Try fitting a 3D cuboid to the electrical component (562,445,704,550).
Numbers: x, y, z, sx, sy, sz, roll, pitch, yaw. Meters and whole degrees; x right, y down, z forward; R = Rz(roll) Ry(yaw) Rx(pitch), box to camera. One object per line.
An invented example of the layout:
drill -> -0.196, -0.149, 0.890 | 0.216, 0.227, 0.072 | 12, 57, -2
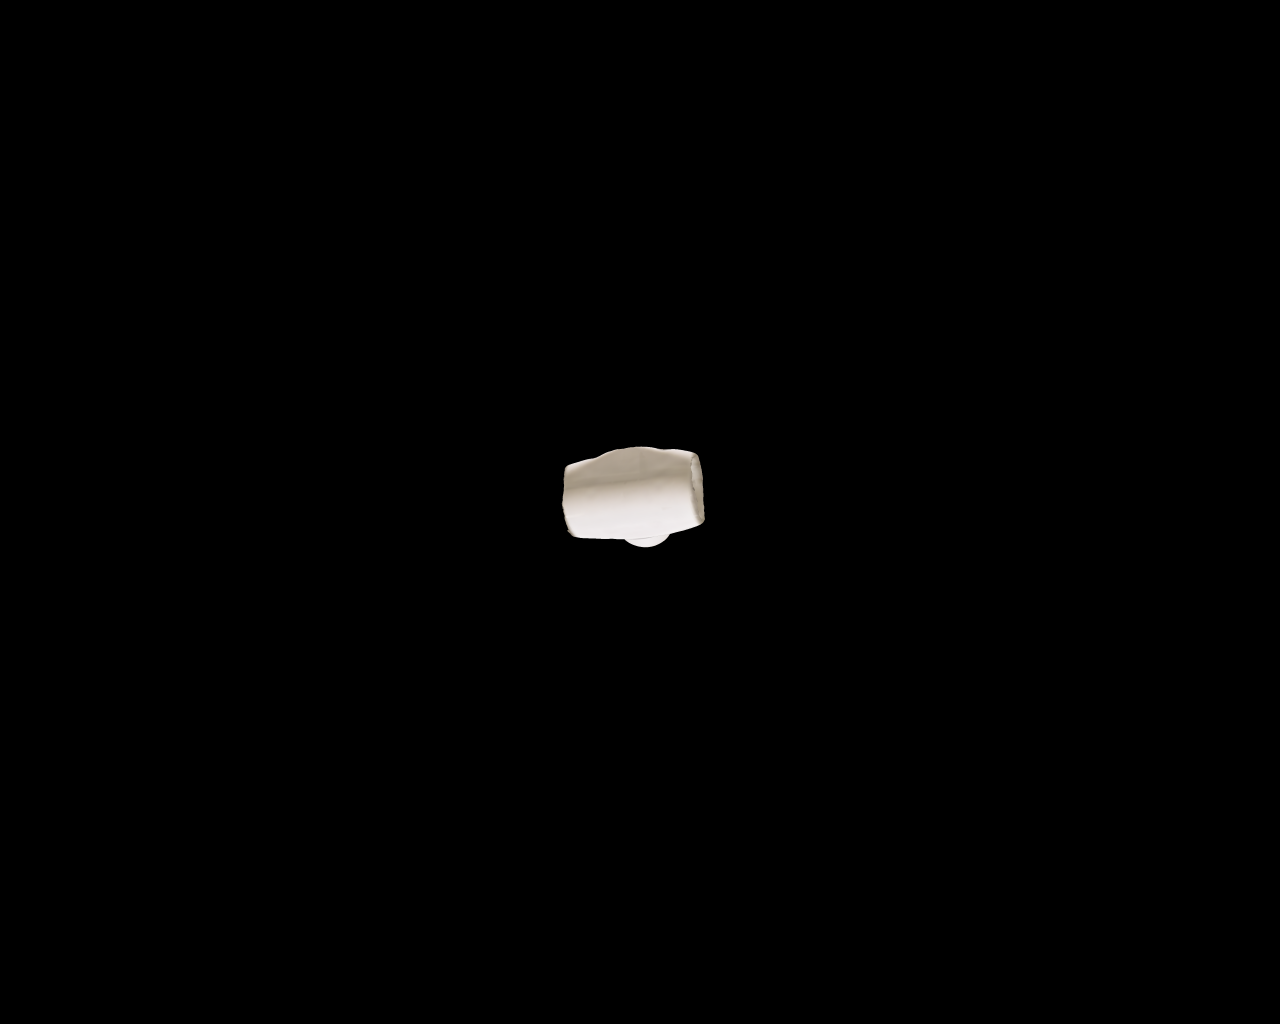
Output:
electrical component -> 0.001, -0.003, 0.650 | 0.077, 0.044, 0.079 | -6, -28, 12
